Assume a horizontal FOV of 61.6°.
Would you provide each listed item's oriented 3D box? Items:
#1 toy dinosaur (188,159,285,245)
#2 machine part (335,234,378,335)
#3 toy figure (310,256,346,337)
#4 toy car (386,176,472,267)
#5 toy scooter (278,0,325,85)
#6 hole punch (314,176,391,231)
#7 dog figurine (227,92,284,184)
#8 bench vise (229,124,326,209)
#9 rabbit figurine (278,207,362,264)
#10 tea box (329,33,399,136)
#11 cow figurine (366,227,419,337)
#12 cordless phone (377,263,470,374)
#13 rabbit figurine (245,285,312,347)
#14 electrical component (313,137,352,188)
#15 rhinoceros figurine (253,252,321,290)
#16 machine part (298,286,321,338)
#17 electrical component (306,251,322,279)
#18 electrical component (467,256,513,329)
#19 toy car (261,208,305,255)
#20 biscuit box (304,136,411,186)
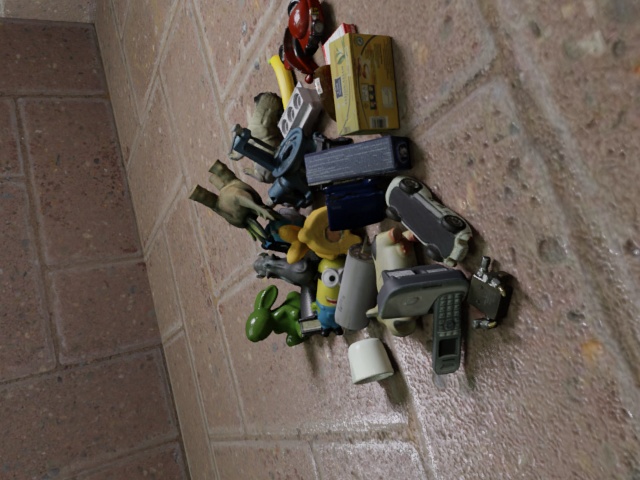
[{"bbox_3d":[-0.174,-0.079,1.163,0.105,0.198,0.471,-55,10,-3],"label":"toy dinosaur"},{"bbox_3d":[0.079,0.095,1.086,0.079,0.079,0.243,46,134,45],"label":"machine part"},{"bbox_3d":[0.025,0.122,1.185,0.089,0.082,0.180,35,129,49],"label":"toy figure"},{"bbox_3d":[0.180,-0.036,0.906,0.202,0.056,0.073,50,131,40],"label":"toy car"},{"bbox_3d":[-0.032,-0.416,1.148,0.135,0.075,0.183,66,150,25],"label":"toy scooter"},{"bbox_3d":[0.063,-0.069,1.014,0.116,0.142,0.092,124,138,-88],"label":"hole punch"},{"bbox_3d":[-0.120,-0.250,1.335,0.172,0.121,0.190,37,117,8],"label":"dog figurine"},{"bbox_3d":[-0.098,-0.173,1.184,0.223,0.240,0.129,-39,36,41],"label":"bench vise"},{"bbox_3d":[-0.002,-0.003,1.157,0.173,0.162,0.121,175,74,-77],"label":"rabbit figurine"},{"bbox_3d":[0.079,-0.277,0.971,0.068,0.098,0.169,-1,95,59],"label":"tea box"},{"bbox_3d":[0.135,0.080,0.981,0.127,0.085,0.194,-17,80,61],"label":"cow figurine"},{"bbox_3d":[0.168,0.137,0.881,0.089,0.147,0.184,-144,49,-72],"label":"cordless phone"},{"bbox_3d":[-0.107,0.192,1.338,0.121,0.170,0.159,-33,70,57],"label":"rabbit figurine"},{"bbox_3d":[0.023,-0.156,1.121,0.048,0.075,0.119,26,115,55],"label":"electrical component"},{"bbox_3d":[-0.078,0.071,1.253,0.191,0.112,0.073,6,89,46],"label":"rhinoceros figurine"},{"bbox_3d":[-0.021,0.161,1.291,0.039,0.084,0.139,45,-149,-66],"label":"machine part"},{"bbox_3d":[-0.006,0.061,1.279,0.094,0.021,0.063,52,139,39],"label":"electrical component"},{"bbox_3d":[0.256,0.085,0.815,0.078,0.045,0.102,42,132,45],"label":"electrical component"},{"bbox_3d":[-0.084,-0.026,1.328,0.161,0.109,0.103,147,135,-70],"label":"toy car"},{"bbox_3d":[0.067,-0.145,0.997,0.203,0.059,0.062,-5,94,39],"label":"biscuit box"}]
